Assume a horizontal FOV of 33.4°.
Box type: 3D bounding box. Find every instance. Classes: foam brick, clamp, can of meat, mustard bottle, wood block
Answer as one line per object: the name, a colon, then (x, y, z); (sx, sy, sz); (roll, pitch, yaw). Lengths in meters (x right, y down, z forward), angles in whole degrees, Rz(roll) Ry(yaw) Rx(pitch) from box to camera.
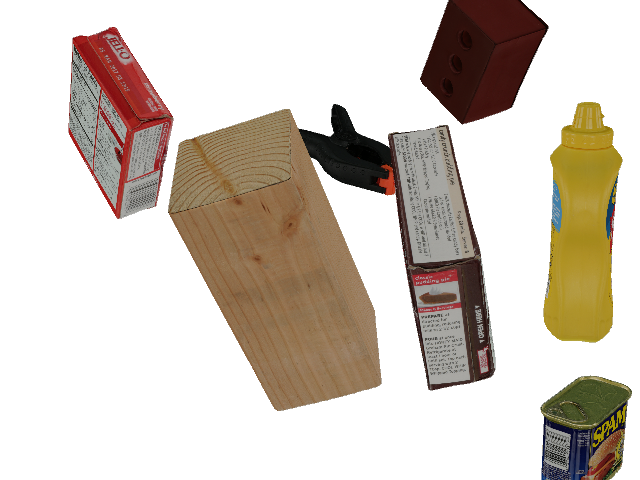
foam brick: (0.113, -0.130, 0.746); (0.051, 0.053, 0.078); (-23, -30, -29)
clamp: (0.012, -0.096, 1.121); (0.120, 0.039, 0.172); (-17, 36, -25)
can of meat: (0.253, 0.190, 1.024); (0.058, 0.084, 0.101); (15, 25, 38)
mustard bottle: (0.218, -0.019, 0.887); (0.058, 0.192, 0.096); (3, 19, 14)
wood block: (-0.029, 0.020, 0.797); (0.090, 0.206, 0.091); (-16, 37, 11)

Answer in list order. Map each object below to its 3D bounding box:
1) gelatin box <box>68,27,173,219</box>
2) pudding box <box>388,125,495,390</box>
gelatin box: (-0.119, -0.068, 0.629); (0.030, 0.073, 0.089); (-21, -26, -28)
pudding box: (0.063, 0.007, 0.565); (0.039, 0.090, 0.113); (-11, 40, 4)
